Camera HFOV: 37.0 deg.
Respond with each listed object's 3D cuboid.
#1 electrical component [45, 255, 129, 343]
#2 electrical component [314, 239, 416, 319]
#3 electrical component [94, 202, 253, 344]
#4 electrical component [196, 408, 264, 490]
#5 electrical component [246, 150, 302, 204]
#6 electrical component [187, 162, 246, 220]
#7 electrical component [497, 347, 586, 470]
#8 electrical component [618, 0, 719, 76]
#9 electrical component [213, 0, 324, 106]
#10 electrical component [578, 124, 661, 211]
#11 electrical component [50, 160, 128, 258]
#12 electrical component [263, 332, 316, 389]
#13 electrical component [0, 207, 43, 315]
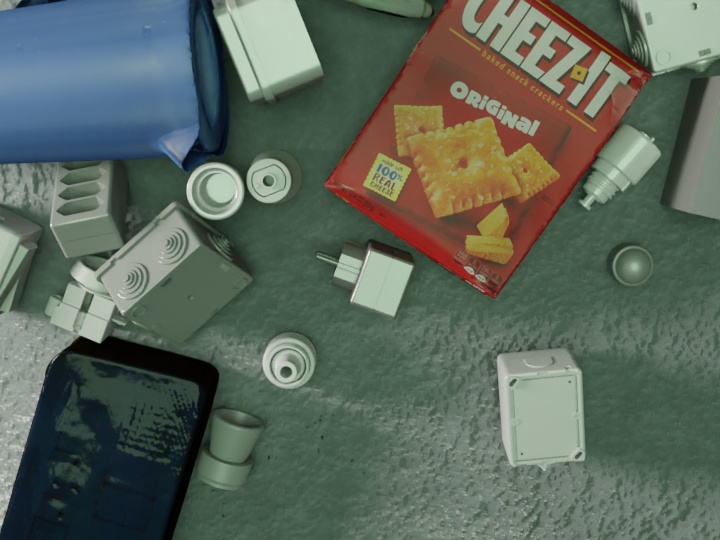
[{"bbox_3d":[-0.217,0.022,0.877,0.066,0.048,0.055,23,104,-1],"label":"electrical component"},{"bbox_3d":[0.000,0.000,0.862,0.077,0.065,0.047,20,98,-3],"label":"electrical component"},{"bbox_3d":[-0.144,0.006,0.847,0.100,0.100,0.048,-41,59,6],"label":"electrical component"},{"bbox_3d":[-0.109,0.149,0.895,0.045,0.045,0.055,18,98,-2],"label":"electrical component"},{"bbox_3d":[-0.070,-0.072,0.852,0.044,0.065,0.044,0,98,0],"label":"electrical component"},{"bbox_3d":[-0.111,-0.065,0.853,0.044,0.065,0.044,0,98,0],"label":"electrical component"},{"bbox_3d":[0.148,0.117,0.885,0.062,0.061,0.096,-5,106,1],"label":"electrical component"},{"bbox_3d":[0.255,-0.204,0.841,0.100,0.048,0.099,-15,98,2],"label":"electrical component"},{"bbox_3d":[-0.068,-0.169,0.815,0.057,0.113,0.078,-22,98,0],"label":"electrical component"},{"bbox_3d":[0.206,-0.081,0.863,0.040,0.040,0.078,40,96,-5],"label":"electrical component"},{"bbox_3d":[-0.209,-0.041,0.858,0.047,0.083,0.075,-11,136,2],"label":"electrical component"},{"bbox_3d":[-0.058,0.076,0.875,0.043,0.062,0.043,0,98,0],"label":"electrical component"},{"bbox_3d":[-0.302,0.000,0.865,0.061,0.061,0.096,26,97,-3],"label":"electrical component"}]
